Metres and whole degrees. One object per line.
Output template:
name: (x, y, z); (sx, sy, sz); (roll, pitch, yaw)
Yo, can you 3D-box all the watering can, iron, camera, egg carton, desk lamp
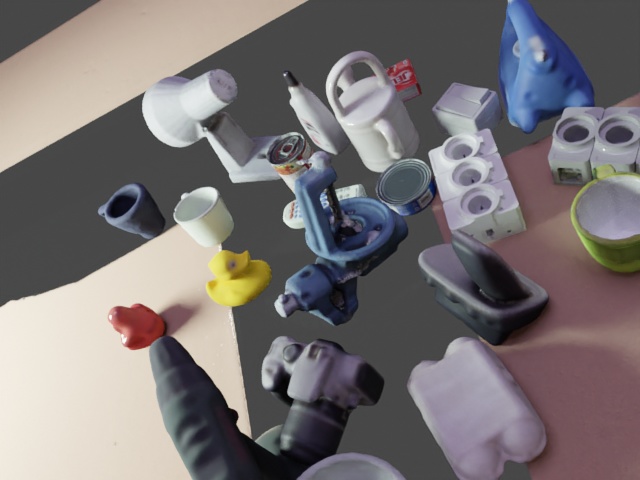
watering can: (0.069, -0.204, 0.872); (0.172, 0.195, 0.101); (31, 77, 42)
iron: (0.301, -0.282, 0.825); (0.118, 0.142, 0.258); (-19, 50, 19)
camera: (-0.015, 0.194, 0.693); (0.142, 0.101, 0.137); (5, 60, 34)
egg carton: (0.165, 0.180, 0.615); (0.107, 0.070, 0.150); (-35, 46, 4)
desk lamp: (-0.177, -0.206, 1.011); (0.202, 0.214, 0.118); (0, 58, 32)

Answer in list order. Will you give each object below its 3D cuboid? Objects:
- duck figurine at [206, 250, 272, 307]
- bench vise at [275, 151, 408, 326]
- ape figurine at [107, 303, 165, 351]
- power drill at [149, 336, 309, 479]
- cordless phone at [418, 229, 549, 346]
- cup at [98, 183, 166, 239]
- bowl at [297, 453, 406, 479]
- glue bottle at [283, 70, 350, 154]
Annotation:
duck figurine: (-0.138, 0.051, 0.885); (0.104, 0.086, 0.077); (-25, 48, 13)
bench vise: (0.016, 0.005, 0.732); (0.121, 0.220, 0.207); (12, 64, 37)
ape figurine: (-0.302, 0.133, 0.921); (0.075, 0.092, 0.078); (1, 58, 32)
power drill: (-0.096, 0.228, 0.643); (0.075, 0.209, 0.229); (-39, 46, 0)
cordless phone: (0.169, 0.025, 0.647); (0.094, 0.186, 0.147); (-48, 47, -8)
cup: (-0.349, -0.043, 1.078); (0.117, 0.095, 0.091); (-10, 53, 25)
bowl: (0.038, 0.313, 0.590); (0.167, 0.075, 0.167); (-16, 50, 21)
glue bottle: (-0.016, -0.215, 0.947); (0.077, 0.174, 0.037); (29, 76, 42)
